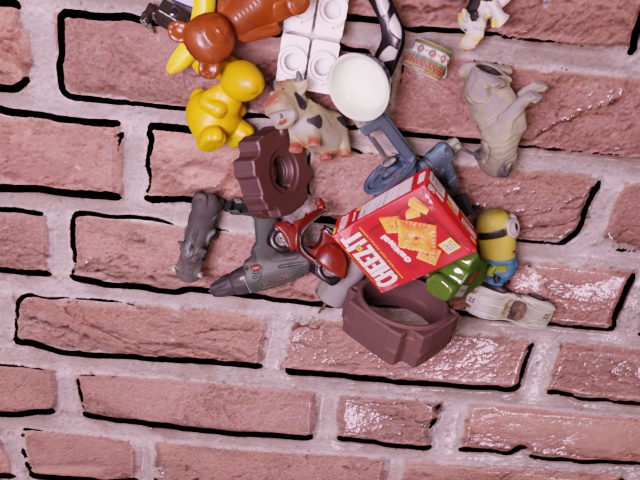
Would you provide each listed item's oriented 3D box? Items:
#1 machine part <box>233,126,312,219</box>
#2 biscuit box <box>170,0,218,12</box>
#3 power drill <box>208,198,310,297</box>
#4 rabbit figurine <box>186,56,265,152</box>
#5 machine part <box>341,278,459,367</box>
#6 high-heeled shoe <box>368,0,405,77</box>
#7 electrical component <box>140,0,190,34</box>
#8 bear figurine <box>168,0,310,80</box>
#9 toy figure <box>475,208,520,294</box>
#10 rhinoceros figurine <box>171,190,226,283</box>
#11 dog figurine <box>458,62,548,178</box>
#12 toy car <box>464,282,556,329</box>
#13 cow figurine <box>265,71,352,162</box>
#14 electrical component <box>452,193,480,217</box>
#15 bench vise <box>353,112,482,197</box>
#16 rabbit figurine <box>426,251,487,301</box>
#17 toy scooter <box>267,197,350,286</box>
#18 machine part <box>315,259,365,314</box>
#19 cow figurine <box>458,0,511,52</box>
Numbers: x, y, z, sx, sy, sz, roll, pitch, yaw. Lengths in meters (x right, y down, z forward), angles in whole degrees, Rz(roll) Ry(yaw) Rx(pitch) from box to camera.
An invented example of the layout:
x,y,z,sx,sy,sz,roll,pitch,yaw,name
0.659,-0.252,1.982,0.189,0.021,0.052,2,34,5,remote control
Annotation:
x,y,z,sx,sy,sz,roll,pitch,yaw,name
-0.084,-0.127,1.009,0.056,0.179,0.179,2,118,36,machine part
-0.259,-0.449,0.927,0.203,0.059,0.062,19,111,-9,biscuit box
-0.138,0.016,1.115,0.232,0.086,0.207,-9,109,1,power drill
-0.161,-0.262,0.968,0.173,0.122,0.162,-34,72,44,rabbit figurine
0.162,0.151,1.093,0.201,0.201,0.087,-21,132,-41,machine part
0.087,-0.392,0.955,0.145,0.086,0.248,19,116,7,high-heeled shoe
-0.263,-0.380,0.953,0.102,0.078,0.045,27,83,-26,electrical component
-0.135,-0.357,0.858,0.196,0.132,0.120,-42,110,-17,bear figurine
0.370,0.022,1.128,0.089,0.082,0.179,-5,115,-2,toy figure
-0.244,-0.006,1.087,0.073,0.112,0.190,17,104,-10,rhinoceros figurine
0.316,-0.224,1.022,0.172,0.121,0.190,36,131,19,dog figurine
0.420,0.147,1.193,0.202,0.056,0.073,13,112,-7,toy car
-0.022,-0.221,0.976,0.086,0.195,0.127,-11,78,38,cow figurine
0.271,-0.063,1.086,0.119,0.075,0.047,-25,95,-27,electrical component
0.158,-0.158,1.029,0.223,0.129,0.240,-37,113,11,bench vise
0.255,0.027,1.099,0.159,0.170,0.121,-2,125,-49,rabbit figurine
-0.002,-0.003,1.061,0.184,0.075,0.135,35,86,-15,toy scooter
0.061,0.058,1.138,0.079,0.079,0.243,27,109,-12,machine part
0.296,-0.420,0.946,0.098,0.068,0.167,43,103,-11,cow figurine
